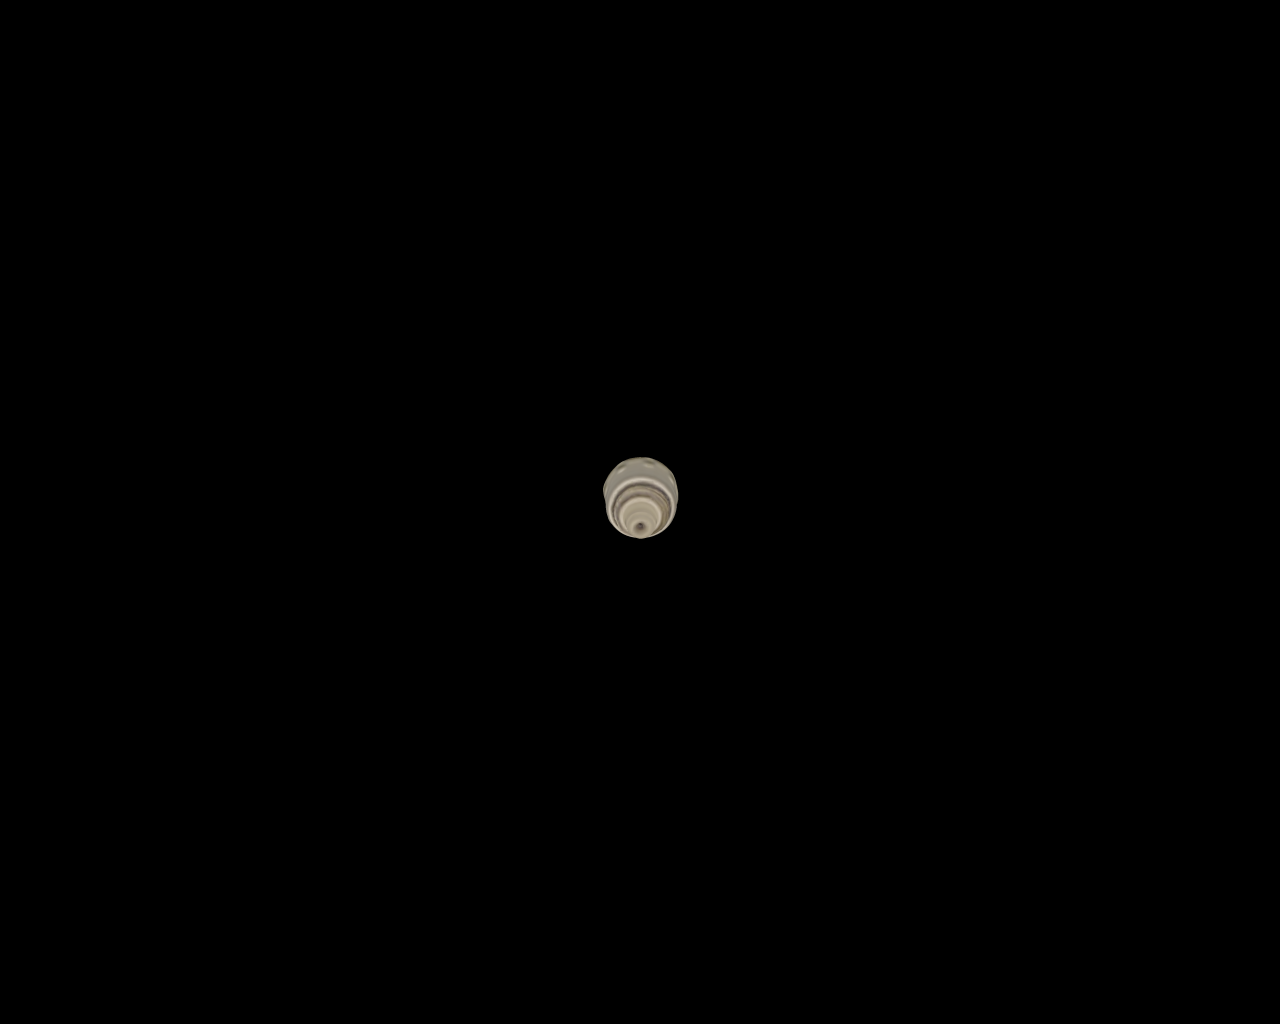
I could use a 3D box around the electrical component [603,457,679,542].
[{"bbox_3d":[0.001,-0.003,0.650,0.048,0.048,0.062,0,24,0],"label":"electrical component"}]
